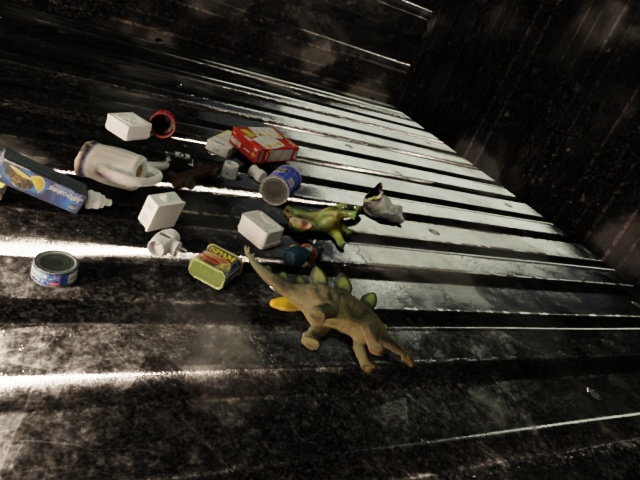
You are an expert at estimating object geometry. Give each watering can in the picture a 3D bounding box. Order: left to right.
[{"bbox_3d":[-0.556,-0.210,1.471,0.224,0.103,0.352,17,14,-9],"label":"watering can"}]

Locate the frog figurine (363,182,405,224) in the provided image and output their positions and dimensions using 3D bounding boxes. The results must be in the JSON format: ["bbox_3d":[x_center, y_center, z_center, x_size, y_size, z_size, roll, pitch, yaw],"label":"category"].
[{"bbox_3d":[0.238,-0.115,1.918,0.157,0.122,0.139,52,6,-22],"label":"frog figurine"}]

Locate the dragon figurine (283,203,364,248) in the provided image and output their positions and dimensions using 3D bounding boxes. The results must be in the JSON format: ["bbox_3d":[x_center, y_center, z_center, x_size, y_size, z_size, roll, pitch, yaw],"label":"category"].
[{"bbox_3d":[0.005,-0.084,1.665,0.243,0.120,0.415,16,17,7],"label":"dragon figurine"}]
